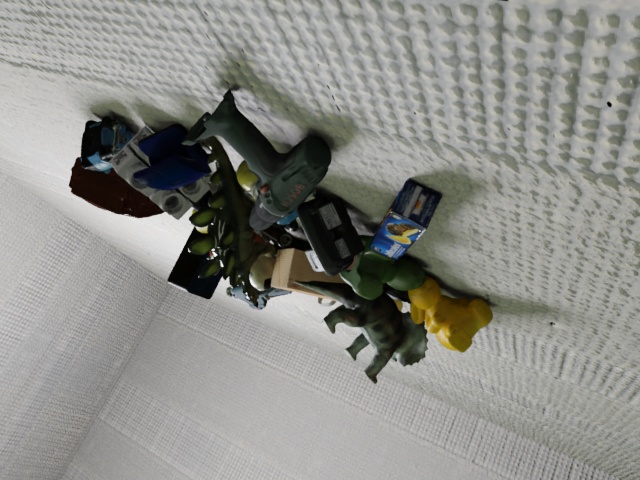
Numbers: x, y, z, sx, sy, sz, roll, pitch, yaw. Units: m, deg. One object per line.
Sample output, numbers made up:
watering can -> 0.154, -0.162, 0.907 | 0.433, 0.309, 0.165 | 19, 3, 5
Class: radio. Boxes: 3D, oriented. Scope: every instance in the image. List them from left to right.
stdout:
radio -> -0.295, 0.036, 1.417 | 0.073, 0.229, 0.131 | 21, 167, 23

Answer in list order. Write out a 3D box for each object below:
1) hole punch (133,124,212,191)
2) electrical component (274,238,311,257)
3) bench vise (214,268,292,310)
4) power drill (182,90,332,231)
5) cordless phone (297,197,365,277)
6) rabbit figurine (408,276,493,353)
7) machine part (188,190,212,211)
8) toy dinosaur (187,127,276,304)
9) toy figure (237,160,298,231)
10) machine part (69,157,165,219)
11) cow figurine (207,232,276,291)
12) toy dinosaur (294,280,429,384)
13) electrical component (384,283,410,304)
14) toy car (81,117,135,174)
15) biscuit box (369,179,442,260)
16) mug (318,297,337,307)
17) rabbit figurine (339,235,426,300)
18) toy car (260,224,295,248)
hole punch -> -0.279, -0.140, 1.022 | 0.142, 0.092, 0.115 | -21, 140, 20
electrical component -> -0.059, 0.041, 1.369 | 0.134, 0.058, 0.114 | 13, 157, 39
bench vise -> -0.188, 0.092, 1.408 | 0.224, 0.129, 0.240 | 1, 147, 36
power drill -> -0.108, -0.115, 0.833 | 0.207, 0.086, 0.232 | 43, 137, -16
cordless phone -> -0.003, -0.004, 1.033 | 0.146, 0.089, 0.184 | 64, 162, -3
rabbit figurine -> 0.255, 0.139, 1.143 | 0.173, 0.122, 0.162 | 43, 171, -6
machine part -> -0.269, -0.084, 1.233 | 0.139, 0.084, 0.039 | 34, 132, 43
toy dinosaur -> -0.173, -0.035, 1.059 | 0.105, 0.198, 0.470 | 10, 130, 20
toy figure -> -0.088, -0.084, 0.991 | 0.089, 0.082, 0.180 | 15, 163, 28
machine part -> -0.477, -0.127, 1.296 | 0.201, 0.087, 0.201 | 24, -168, 8
cow figurine -> -0.180, 0.043, 1.278 | 0.194, 0.127, 0.086 | 49, 168, -21
toy dinosaur -> 0.118, 0.179, 1.217 | 0.131, 0.192, 0.404 | 35, 162, 54
electrical component -> 0.160, 0.097, 1.218 | 0.075, 0.048, 0.119 | 7, 155, 48
toy car -> -0.446, -0.204, 1.162 | 0.162, 0.109, 0.103 | -6, 170, 43
biscuit box -> 0.131, -0.025, 0.865 | 0.059, 0.063, 0.202 | 26, 163, 4
mug -> 0.036, 0.119, 1.389 | 0.107, 0.109, 0.080 | -11, 136, 44
rabbit figurine -> 0.123, 0.064, 1.069 | 0.170, 0.121, 0.159 | 18, 172, -27
toy car -> -0.140, -0.042, 1.242 | 0.202, 0.053, 0.089 | 32, 173, -15
